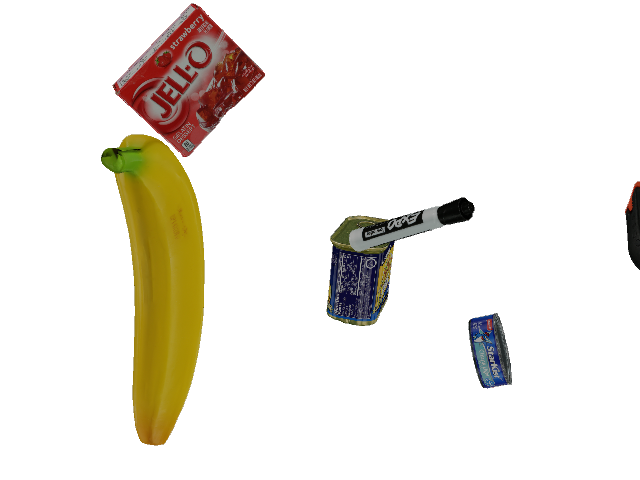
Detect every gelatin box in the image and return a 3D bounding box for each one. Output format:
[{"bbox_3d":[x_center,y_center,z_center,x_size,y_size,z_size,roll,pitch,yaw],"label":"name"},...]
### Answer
[{"bbox_3d":[-0.098,-0.119,0.796,0.073,0.089,0.030,43,2,-26],"label":"gelatin box"}]

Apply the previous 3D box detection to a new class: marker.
[{"bbox_3d":[0.074,-0.013,0.870,0.121,0.020,0.020,-17,-11,41],"label":"marker"}]

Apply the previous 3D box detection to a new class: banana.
[{"bbox_3d":[-0.087,0.018,0.555,0.037,0.198,0.069,16,41,22],"label":"banana"}]

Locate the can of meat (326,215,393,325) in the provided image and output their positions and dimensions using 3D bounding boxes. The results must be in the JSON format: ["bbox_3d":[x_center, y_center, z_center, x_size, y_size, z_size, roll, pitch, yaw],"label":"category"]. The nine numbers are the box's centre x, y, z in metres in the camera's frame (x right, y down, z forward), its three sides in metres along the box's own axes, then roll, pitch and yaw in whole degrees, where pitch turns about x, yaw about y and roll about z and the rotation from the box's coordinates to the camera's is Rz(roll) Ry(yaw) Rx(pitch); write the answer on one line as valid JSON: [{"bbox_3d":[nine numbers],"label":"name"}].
[{"bbox_3d":[0.042,0.030,1.082,0.057,0.084,0.102,9,19,12],"label":"can of meat"}]

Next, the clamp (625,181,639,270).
[{"bbox_3d":[0.266,0.023,0.694,0.120,0.039,0.171,-3,46,-21],"label":"clamp"}]

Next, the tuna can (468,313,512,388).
[{"bbox_3d":[0.201,0.131,1.262,0.034,0.086,0.086,-12,-3,14],"label":"tuna can"}]
